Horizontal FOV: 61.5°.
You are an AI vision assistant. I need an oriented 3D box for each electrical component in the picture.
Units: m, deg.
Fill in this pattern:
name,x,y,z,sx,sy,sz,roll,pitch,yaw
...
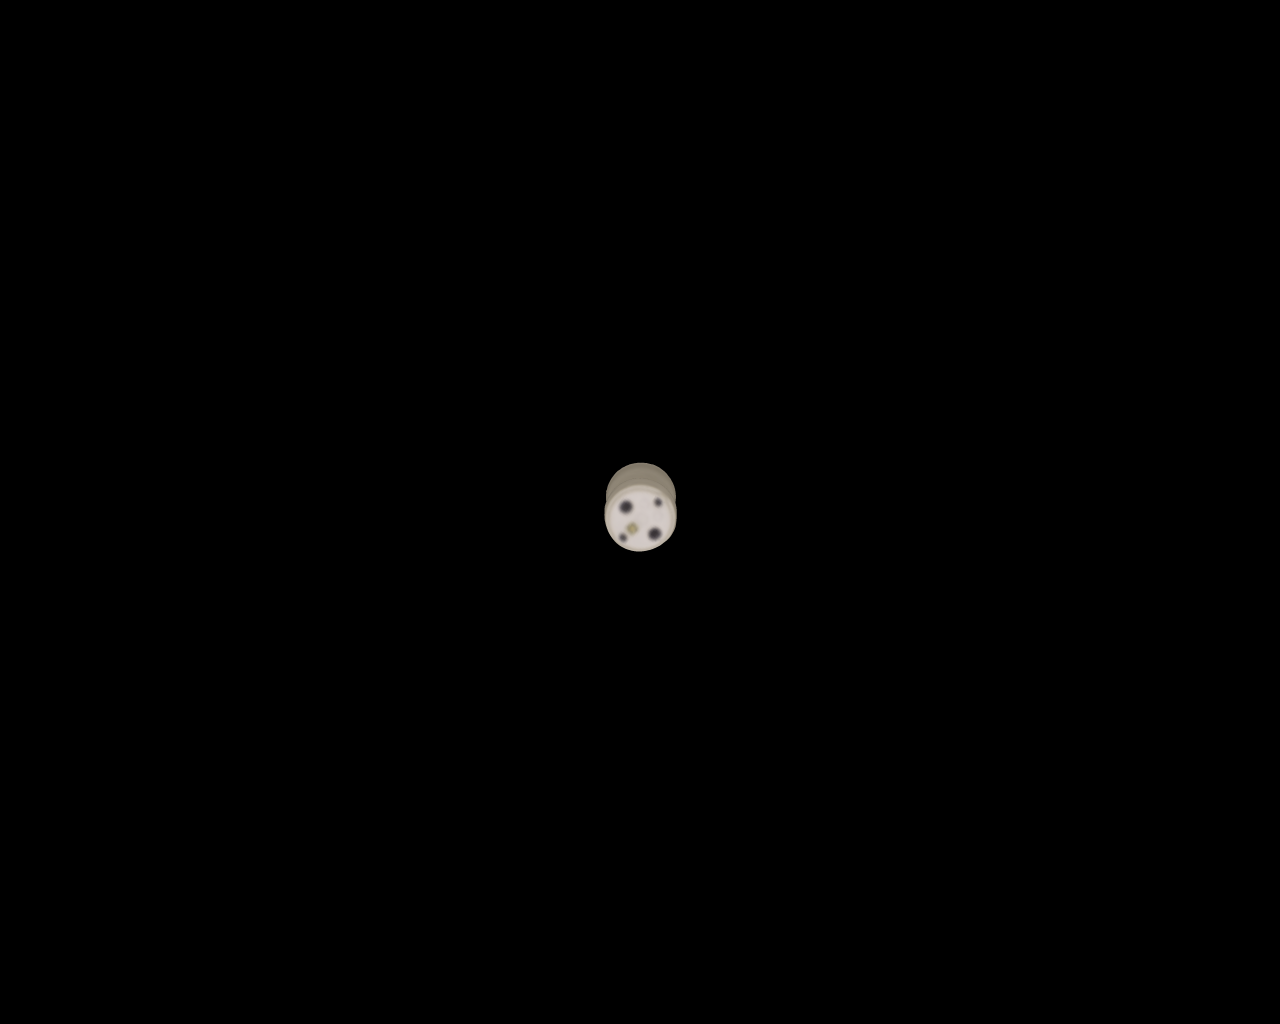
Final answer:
name,x,y,z,sx,sy,sz,roll,pitch,yaw
electrical component,0.001,-0.003,0.650,0.045,0.044,0.055,0,16,0
